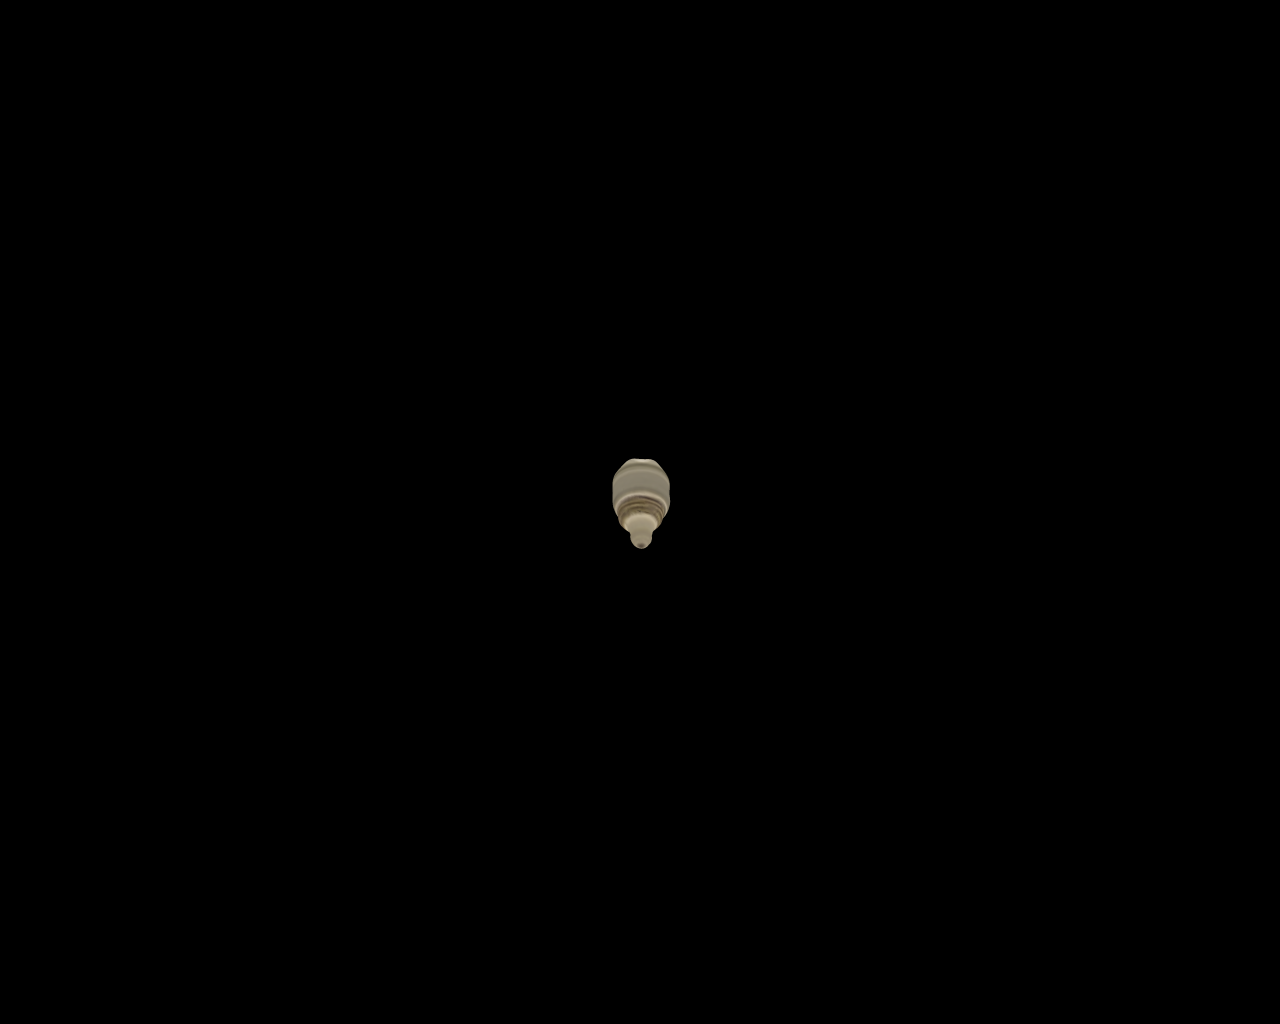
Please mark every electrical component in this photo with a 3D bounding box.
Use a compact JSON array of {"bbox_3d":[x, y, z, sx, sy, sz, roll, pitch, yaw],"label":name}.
[{"bbox_3d":[0.001,-0.003,0.650,0.035,0.061,0.035,0,-42,0],"label":"electrical component"}]
